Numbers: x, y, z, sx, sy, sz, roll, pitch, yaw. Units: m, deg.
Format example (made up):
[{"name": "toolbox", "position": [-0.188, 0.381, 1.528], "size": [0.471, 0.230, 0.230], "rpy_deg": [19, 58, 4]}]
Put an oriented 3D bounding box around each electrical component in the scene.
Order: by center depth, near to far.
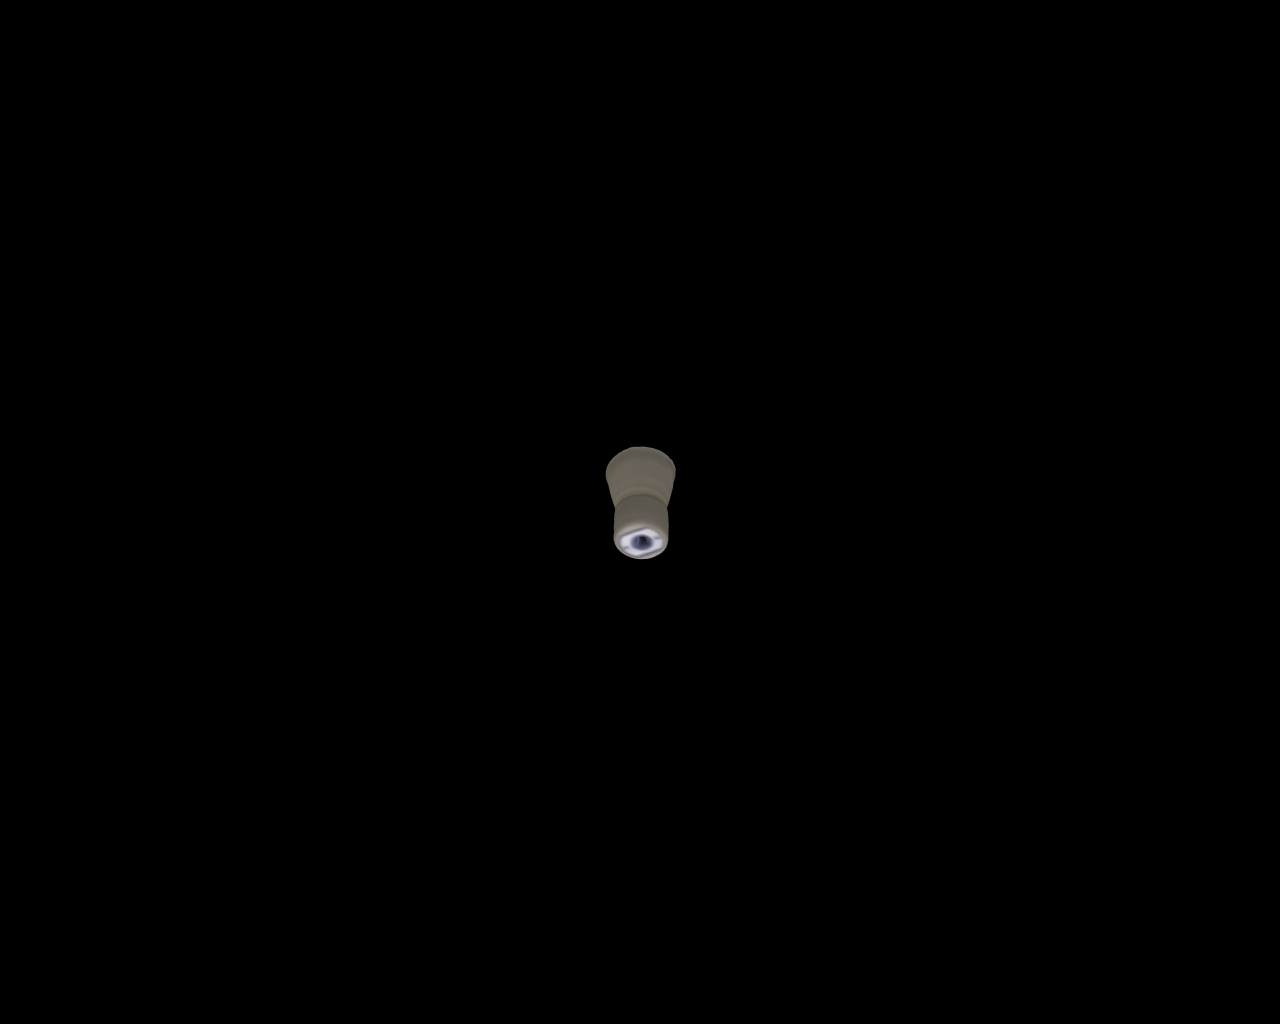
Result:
[{"name": "electrical component", "position": [0.001, -0.003, 0.650], "size": [0.044, 0.065, 0.044], "rpy_deg": [0, -44, 0]}]
